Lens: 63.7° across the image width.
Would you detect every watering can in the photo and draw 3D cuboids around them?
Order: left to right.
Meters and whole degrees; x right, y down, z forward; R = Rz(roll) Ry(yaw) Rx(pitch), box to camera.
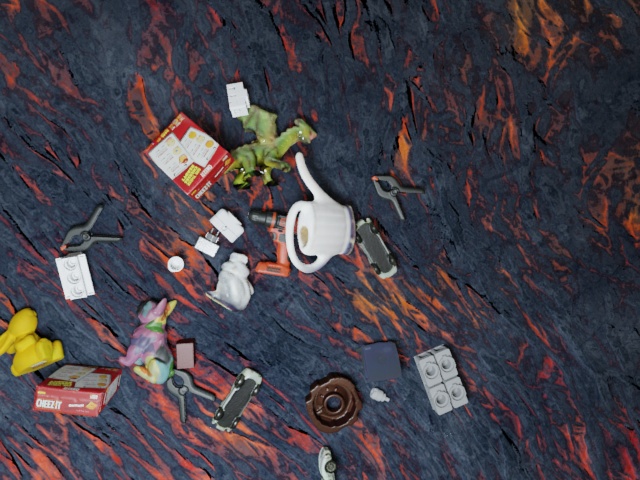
[{"bbox_3d":[0.005,-0.076,1.520,0.224,0.104,0.347,3,91,-32],"label":"watering can"}]

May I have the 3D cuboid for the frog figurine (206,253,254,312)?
[{"bbox_3d":[-0.245,0.125,1.520,0.135,0.123,0.161,42,76,-40],"label":"frog figurine"}]

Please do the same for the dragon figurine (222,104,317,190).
[{"bbox_3d":[-0.210,-0.285,1.539,0.410,0.120,0.246,-4,75,-5],"label":"dragon figurine"}]
